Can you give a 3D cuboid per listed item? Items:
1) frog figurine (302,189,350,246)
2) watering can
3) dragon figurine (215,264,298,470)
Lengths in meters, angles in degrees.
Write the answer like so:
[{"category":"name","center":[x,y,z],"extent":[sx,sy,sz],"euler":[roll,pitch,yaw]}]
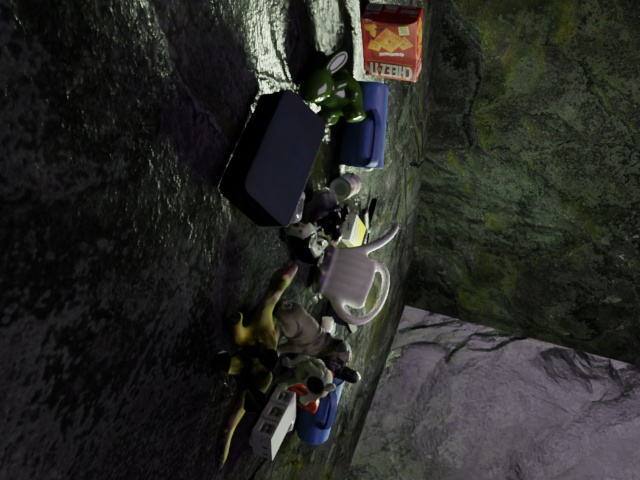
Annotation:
[{"category":"frog figurine","center":[0.004,-0.067,1.337],"extent":[0.162,0.123,0.135],"euler":[-128,-148,-64]},{"category":"watering can","center":[0.105,0.075,1.524],"extent":[0.102,0.224,0.354],"euler":[112,-2,-64]},{"category":"dragon figurine","center":[-0.131,0.242,1.088],"extent":[0.244,0.122,0.407],"euler":[-38,147,-78]}]
